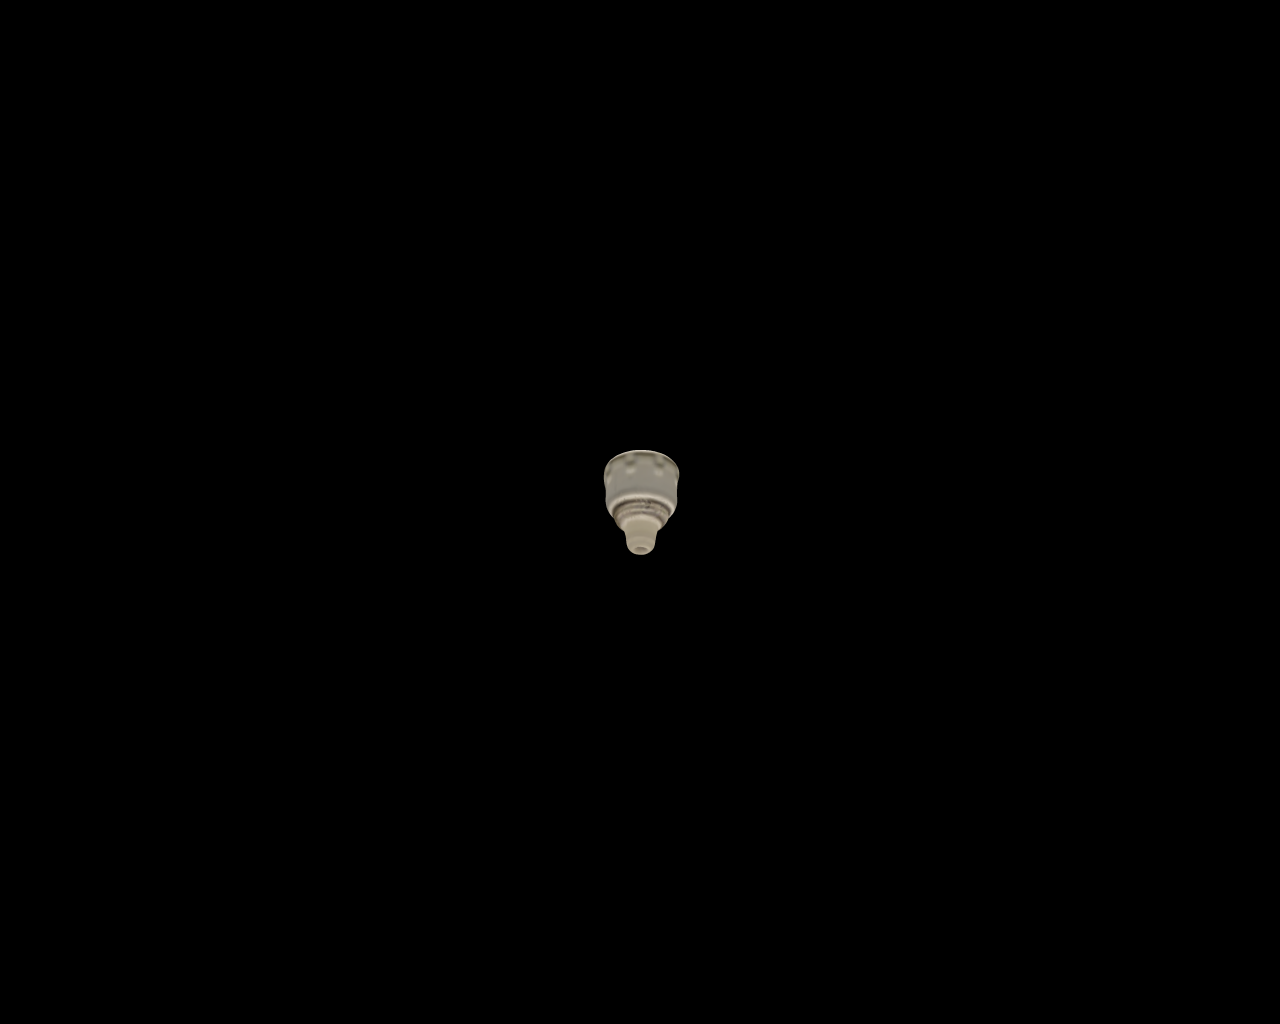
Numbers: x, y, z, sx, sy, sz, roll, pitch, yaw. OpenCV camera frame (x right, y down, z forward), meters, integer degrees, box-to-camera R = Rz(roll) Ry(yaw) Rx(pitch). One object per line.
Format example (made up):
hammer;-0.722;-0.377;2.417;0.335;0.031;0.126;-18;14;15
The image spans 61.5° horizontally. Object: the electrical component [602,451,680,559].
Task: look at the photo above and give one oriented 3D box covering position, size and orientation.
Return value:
electrical component;0.001;-0.003;0.650;0.048;0.062;0.048;0;-31;0
